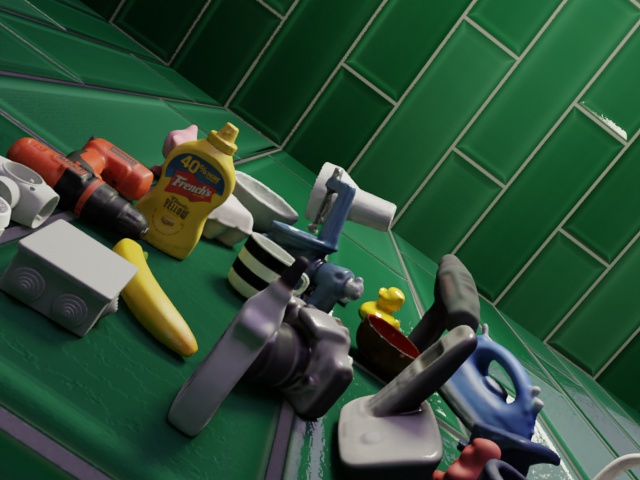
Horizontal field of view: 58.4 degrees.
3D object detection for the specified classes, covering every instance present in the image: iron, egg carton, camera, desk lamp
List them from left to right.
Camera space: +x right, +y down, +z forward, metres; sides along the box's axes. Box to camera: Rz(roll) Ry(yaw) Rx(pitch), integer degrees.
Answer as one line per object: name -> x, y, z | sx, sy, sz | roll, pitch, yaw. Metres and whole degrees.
egg carton -> -0.183, -0.049, 0.950 | 0.107, 0.069, 0.151 | 45, 13, 36
camera -> -0.042, 0.111, 0.637 | 0.137, 0.100, 0.142 | 26, 15, -47
desk lamp -> 0.038, -0.019, 1.143 | 0.203, 0.213, 0.118 | 37, 11, 3
iron -> 0.312, 0.265, 1.004 | 0.119, 0.141, 0.257 | 30, 13, -34

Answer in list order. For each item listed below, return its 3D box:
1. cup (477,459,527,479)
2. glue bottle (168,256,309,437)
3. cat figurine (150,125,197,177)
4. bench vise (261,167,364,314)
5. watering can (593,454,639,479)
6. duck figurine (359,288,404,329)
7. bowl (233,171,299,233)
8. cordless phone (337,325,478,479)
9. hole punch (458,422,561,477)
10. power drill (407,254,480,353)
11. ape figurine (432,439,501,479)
cup -> 0.190, 0.301, 0.585 | 0.092, 0.095, 0.117 | 27, 14, -41
glue bottle -> -0.063, 0.083, 0.489 | 0.037, 0.173, 0.078 | 36, 11, -4
cat figurine -> -0.247, -0.153, 1.057 | 0.067, 0.117, 0.128 | 44, 13, 34
bench vise -> 0.012, 0.003, 0.945 | 0.207, 0.219, 0.122 | 39, 11, 13
watering can -> 0.327, 0.328, 0.640 | 0.100, 0.194, 0.173 | 41, 11, 21
duck figurine -> 0.134, 0.136, 1.131 | 0.078, 0.086, 0.104 | 30, 13, -33
bowl -> -0.131, -0.065, 1.174 | 0.167, 0.074, 0.167 | 36, 11, -7
cordless phone -> 0.102, 0.173, 0.606 | 0.094, 0.185, 0.147 | 36, 11, -7
hole punch -> 0.278, 0.309, 0.842 | 0.109, 0.091, 0.101 | 31, 12, -31
power drill -> 0.195, 0.135, 1.001 | 0.076, 0.208, 0.229 | 35, 11, -11
ape figurine -> 0.176, 0.272, 0.672 | 0.078, 0.092, 0.076 | 27, 14, -43
